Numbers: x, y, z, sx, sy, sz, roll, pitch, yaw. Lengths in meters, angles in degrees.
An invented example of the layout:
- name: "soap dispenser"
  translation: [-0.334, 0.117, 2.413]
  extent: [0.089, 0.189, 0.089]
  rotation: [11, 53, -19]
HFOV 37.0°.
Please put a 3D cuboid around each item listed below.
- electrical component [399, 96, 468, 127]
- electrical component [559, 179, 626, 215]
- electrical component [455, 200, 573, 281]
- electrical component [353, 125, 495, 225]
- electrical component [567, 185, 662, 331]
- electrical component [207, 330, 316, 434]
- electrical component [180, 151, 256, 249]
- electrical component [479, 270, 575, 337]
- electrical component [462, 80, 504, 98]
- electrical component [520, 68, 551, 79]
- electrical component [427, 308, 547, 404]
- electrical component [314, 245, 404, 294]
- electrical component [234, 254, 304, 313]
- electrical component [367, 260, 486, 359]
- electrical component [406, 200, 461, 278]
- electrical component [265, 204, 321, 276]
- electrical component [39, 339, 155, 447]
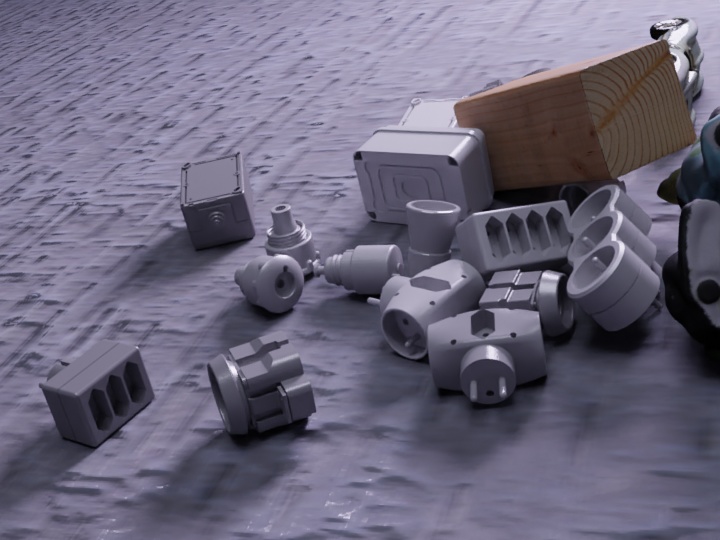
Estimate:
- name: "electrical component"
  translation: [0.072, -0.122, 1.066]
  extent: [0.062, 0.061, 0.096]
  rotation: [1, 38, 25]
- name: "electrical component"
  translation: [0.200, -0.063, 0.920]
  extent: [0.046, 0.040, 0.040]
  rotation: [-25, 30, -33]
- name: "electrical component"
  translation: [0.117, -0.017, 0.854]
  extent: [0.083, 0.047, 0.076]
  rotation: [-9, -12, -20]
- name: "electrical component"
  translation: [0.059, -0.087, 0.980]
  extent: [0.113, 0.078, 0.057]
  rotation: [7, 36, 33]
- name: "electrical component"
  translation: [0.194, -0.001, 0.781]
  extent: [0.052, 0.074, 0.138]
  rotation: [-41, 16, 29]
- name: "electrical component"
  translation: [-0.071, 0.080, 0.745]
  extent: [0.057, 0.058, 0.078]
  rotation: [-17, 28, -16]
- name: "electrical component"
  translation: [-0.136, -0.061, 1.039]
  extent: [0.062, 0.061, 0.096]
  rotation: [-12, 36, 0]
- name: "electrical component"
  translation: [0.123, 0.025, 0.780]
  extent: [0.055, 0.048, 0.066]
  rotation: [-6, 28, 28]
- name: "electrical component"
  translation: [0.130, -0.163, 1.116]
  extent: [0.055, 0.066, 0.048]
  rotation: [-15, 56, 30]
- name: "electrical component"
  translation: [0.186, -0.153, 1.063]
  extent: [0.043, 0.081, 0.043]
  rotation: [-22, -11, -4]
- name: "electrical component"
  translation: [0.086, 0.064, 0.725]
  extent: [0.077, 0.043, 0.079]
  rotation: [-8, 28, 10]
- name: "electrical component"
  translation: [0.000, 0.000, 0.882]
  extent: [0.078, 0.040, 0.040]
  rotation: [-1, 30, 21]
- name: "electrical component"
  translation: [-0.081, 0.009, 0.898]
  extent: [0.048, 0.048, 0.062]
  rotation: [-32, 26, -33]
- name: "electrical component"
  translation: [0.042, 0.026, 0.814]
  extent: [0.079, 0.043, 0.077]
  rotation: [13, 37, 39]
- name: "electrical component"
  translation: [0.057, -0.020, 0.869]
  extent: [0.044, 0.065, 0.044]
  rotation: [3, 16, -1]
- name: "electrical component"
  translation: [-0.062, -0.026, 0.934]
  extent: [0.048, 0.062, 0.048]
  rotation: [-10, 28, 5]
- name: "electrical component"
  translation: [-0.206, 0.087, 0.798]
  extent: [0.077, 0.047, 0.066]
  rotation: [8, 34, 34]
